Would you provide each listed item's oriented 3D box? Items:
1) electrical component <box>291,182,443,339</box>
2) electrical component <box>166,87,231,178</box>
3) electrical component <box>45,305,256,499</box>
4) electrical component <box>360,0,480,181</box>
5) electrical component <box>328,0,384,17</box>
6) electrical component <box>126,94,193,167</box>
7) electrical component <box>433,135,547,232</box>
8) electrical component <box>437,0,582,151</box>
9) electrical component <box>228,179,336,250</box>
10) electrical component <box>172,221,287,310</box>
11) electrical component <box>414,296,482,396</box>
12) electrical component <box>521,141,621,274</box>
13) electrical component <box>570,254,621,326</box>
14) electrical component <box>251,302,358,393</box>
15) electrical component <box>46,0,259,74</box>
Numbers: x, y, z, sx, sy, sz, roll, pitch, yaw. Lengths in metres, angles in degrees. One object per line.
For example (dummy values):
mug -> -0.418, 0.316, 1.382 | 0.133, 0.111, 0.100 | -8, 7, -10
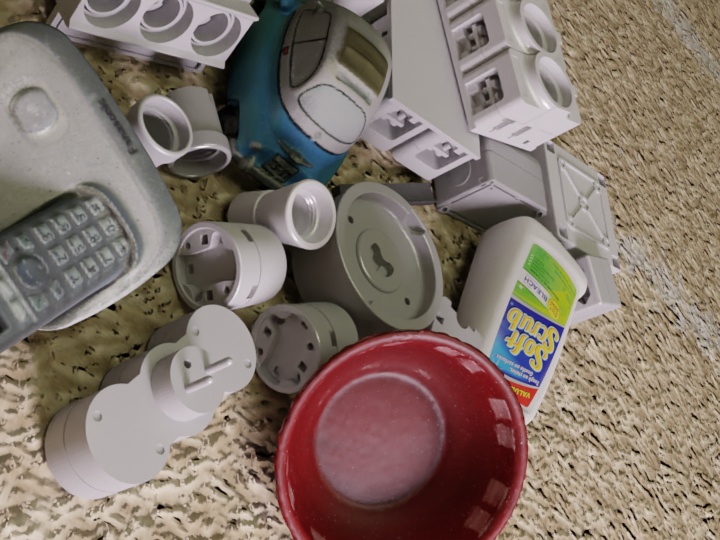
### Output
electrical component -> 0.000, 0.000, 0.743 | 0.108, 0.060, 0.108 | 28, 51, -39
electrical component -> -0.106, -0.088, 0.682 | 0.040, 0.040, 0.046 | 10, 57, -48
electrical component -> -0.098, 0.064, 0.576 | 0.052, 0.074, 0.138 | 58, 37, -10
electrical component -> 0.039, -0.179, 0.891 | 0.105, 0.060, 0.186 | 28, 50, -39
electrical component -> -0.030, -0.226, 0.834 | 0.096, 0.061, 0.061 | -6, 75, -52
electrical component -> -0.129, -0.077, 0.641 | 0.040, 0.046, 0.040 | 28, 50, -39
electrical component -> 0.115, -0.074, 0.924 | 0.096, 0.062, 0.061 | 23, 54, -42
electrical component -> 0.125, -0.186, 0.894 | 0.089, 0.062, 0.150 | 9, 63, -47
electrical component -> -0.053, -0.035, 0.692 | 0.044, 0.065, 0.044 | 0, 89, -47
electrical component -> -0.078, -0.003, 0.655 | 0.047, 0.055, 0.055 | -5, 74, -55
electrical component -> 0.042, 0.072, 0.758 | 0.050, 0.056, 0.089 | 47, 40, -23
electrical component -> 0.186, -0.051, 1.002 | 0.109, 0.056, 0.108 | 24, 53, -42
electrical component -> 0.203, 0.022, 0.974 | 0.077, 0.066, 0.047 | 8, 64, -49
electrical component -> -0.034, 0.047, 0.681 | 0.047, 0.055, 0.055 | -8, 77, -56
electrical component -> -0.133, -0.175, 0.676 | 0.121, 0.078, 0.063 | 5, 45, -50
